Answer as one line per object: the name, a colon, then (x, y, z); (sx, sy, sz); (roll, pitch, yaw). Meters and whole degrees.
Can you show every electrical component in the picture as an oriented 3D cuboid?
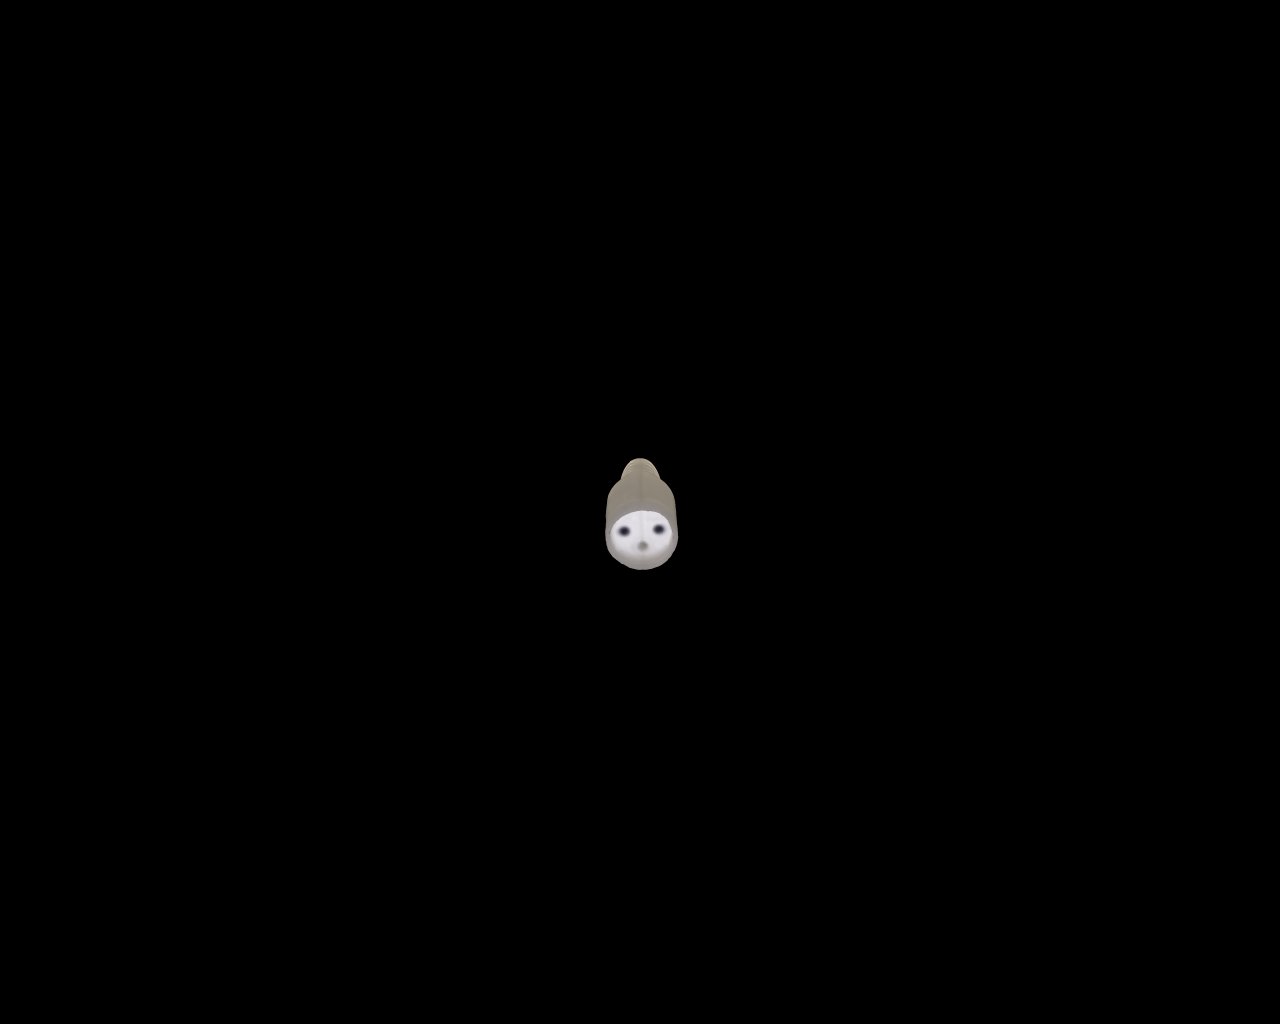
electrical component: (0.001, -0.003, 0.650); (0.043, 0.043, 0.081); (0, 29, 0)
